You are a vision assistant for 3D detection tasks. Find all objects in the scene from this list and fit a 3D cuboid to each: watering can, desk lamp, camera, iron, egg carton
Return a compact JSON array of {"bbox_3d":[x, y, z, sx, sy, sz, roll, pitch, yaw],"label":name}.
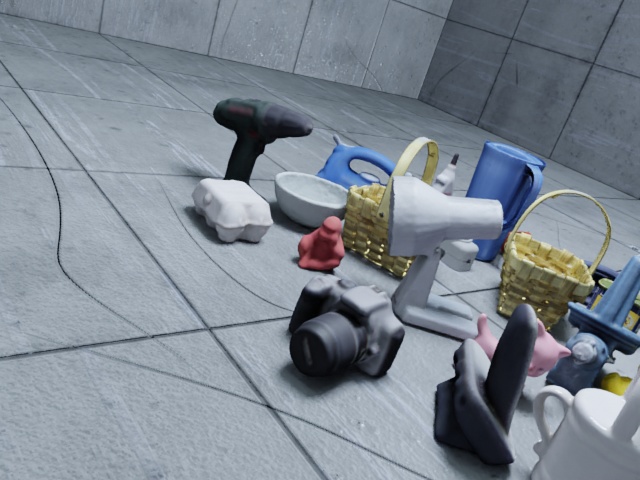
[{"bbox_3d":[0.311,0.202,0.585,0.172,0.194,0.101,22,22,9],"label":"watering can"},{"bbox_3d":[0.177,0.020,0.881,0.203,0.213,0.118,17,22,-3],"label":"desk lamp"},{"bbox_3d":[0.018,0.104,0.711,0.142,0.101,0.137,32,26,30],"label":"camera"},{"bbox_3d":[0.119,-0.136,1.297,0.258,0.141,0.119,20,22,3],"label":"iron"},{"bbox_3d":[-0.154,-0.054,0.988,0.107,0.069,0.149,-1,29,-39],"label":"egg carton"}]

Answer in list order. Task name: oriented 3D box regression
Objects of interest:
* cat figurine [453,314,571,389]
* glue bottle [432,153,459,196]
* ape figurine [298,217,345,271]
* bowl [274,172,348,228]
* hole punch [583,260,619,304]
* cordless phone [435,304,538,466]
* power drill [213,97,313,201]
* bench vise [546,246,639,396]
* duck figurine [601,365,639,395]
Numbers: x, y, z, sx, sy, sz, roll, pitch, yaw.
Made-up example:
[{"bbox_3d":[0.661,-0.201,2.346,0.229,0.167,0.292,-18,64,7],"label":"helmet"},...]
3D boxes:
[{"bbox_3d":[0.262,0.148,0.775,0.127,0.118,0.067,30,25,26],"label":"cat figurine"},{"bbox_3d":[0.294,-0.126,1.366,0.037,0.173,0.078,34,27,34],"label":"glue bottle"},{"bbox_3d":[0.009,0.003,0.951,0.077,0.092,0.076,27,24,20],"label":"ape figurine"},{"bbox_3d":[-0.017,-0.069,1.123,0.167,0.075,0.167,16,22,-6],"label":"bowl"},{"bbox_3d":[0.578,0.084,1.206,0.108,0.091,0.101,25,23,16],"label":"hole punch"},{"bbox_3d":[0.204,0.143,0.652,0.094,0.185,0.147,18,22,1],"label":"cordless phone"},{"bbox_3d":[-0.124,-0.170,1.099,0.228,0.208,0.076,31,25,29],"label":"power drill"},{"bbox_3d":[0.427,0.122,0.828,0.121,0.220,0.208,24,23,13],"label":"bench vise"},{"bbox_3d":[0.476,0.209,0.840,0.104,0.086,0.077,18,22,0],"label":"duck figurine"}]
